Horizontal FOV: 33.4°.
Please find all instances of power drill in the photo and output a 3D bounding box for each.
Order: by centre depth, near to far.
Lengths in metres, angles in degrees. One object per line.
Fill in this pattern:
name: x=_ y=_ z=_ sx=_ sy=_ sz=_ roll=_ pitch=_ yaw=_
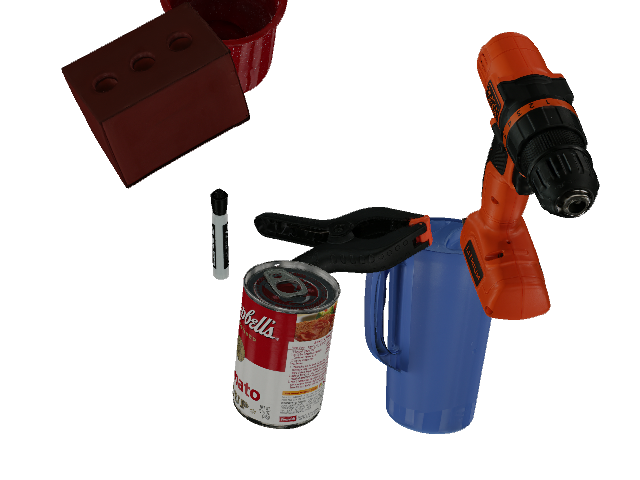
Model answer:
power drill: x=0.149 y=-0.032 z=0.777 sx=0.057 sy=0.188 sz=0.184 roll=-2 pitch=42 yaw=-5

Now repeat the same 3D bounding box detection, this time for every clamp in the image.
clamp: x=0.013 y=0.010 z=0.958 sx=0.172 sy=0.039 sz=0.120 roll=-6 pitch=42 yaw=15

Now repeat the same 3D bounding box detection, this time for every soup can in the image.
soup can: x=-0.026 y=0.074 z=0.763 sx=0.068 sy=0.102 sz=0.068 roll=6 pitch=28 yaw=-3

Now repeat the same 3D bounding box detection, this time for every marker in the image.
marker: x=-0.111 y=-0.007 z=1.185 sx=0.020 sy=0.121 sz=0.020 roll=2 pitch=40 yaw=-2

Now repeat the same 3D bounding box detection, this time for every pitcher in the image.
pitcher: x=0.130 y=0.102 z=1.260 sx=0.149 sy=0.243 sz=0.145 roll=7 pitch=19 yaw=10

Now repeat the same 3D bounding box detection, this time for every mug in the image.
mug: x=-0.068 y=-0.171 z=0.815 sx=0.093 sy=0.117 sz=0.081 roll=35 pitch=-24 yaw=10

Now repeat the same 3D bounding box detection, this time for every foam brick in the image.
foam brick: x=-0.086 y=-0.077 z=0.560 sx=0.078 sy=0.053 sz=0.051 roll=-32 pitch=-35 yaw=-11
